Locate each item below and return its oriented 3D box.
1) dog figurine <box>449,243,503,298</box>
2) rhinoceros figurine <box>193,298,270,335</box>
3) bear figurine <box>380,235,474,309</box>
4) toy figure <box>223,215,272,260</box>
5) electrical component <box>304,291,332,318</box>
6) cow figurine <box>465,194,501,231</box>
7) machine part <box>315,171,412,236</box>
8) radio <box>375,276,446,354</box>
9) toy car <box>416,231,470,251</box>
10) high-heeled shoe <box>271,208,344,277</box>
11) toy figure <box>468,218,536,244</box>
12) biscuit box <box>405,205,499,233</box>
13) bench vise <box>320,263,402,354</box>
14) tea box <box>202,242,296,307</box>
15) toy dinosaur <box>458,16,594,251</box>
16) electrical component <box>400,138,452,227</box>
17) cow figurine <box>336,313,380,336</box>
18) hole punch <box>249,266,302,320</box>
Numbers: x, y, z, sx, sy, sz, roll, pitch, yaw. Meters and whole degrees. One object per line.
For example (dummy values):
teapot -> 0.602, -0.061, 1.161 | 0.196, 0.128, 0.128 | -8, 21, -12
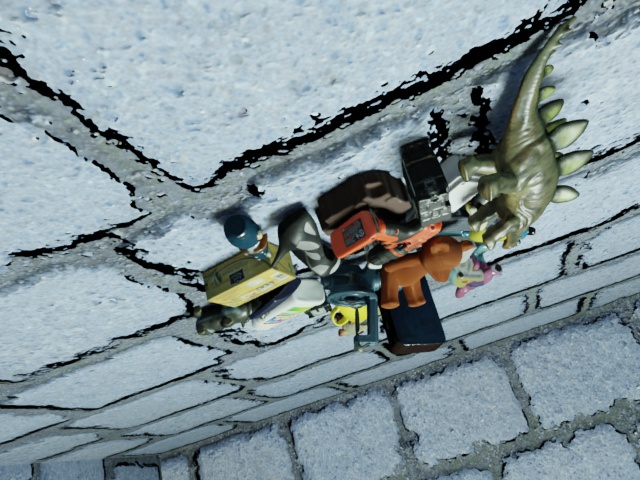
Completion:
dog figurine -> 0.387, 0.091, 1.460 | 0.191, 0.108, 0.219 | -10, 158, -17
rhinoceros figurine -> -0.216, 0.186, 1.312 | 0.190, 0.073, 0.112 | -18, 155, 4
bear figurine -> 0.219, 0.066, 1.106 | 0.120, 0.132, 0.196 | 2, 168, -38
toy figure -> -0.128, -0.002, 0.985 | 0.058, 0.064, 0.154 | -55, 161, -7
electrical component -> -0.013, 0.168, 1.433 | 0.075, 0.048, 0.119 | -20, 155, 6
cow figurine -> 0.331, -0.092, 1.032 | 0.098, 0.068, 0.167 | 29, 118, -22
machine part -> 0.082, -0.057, 1.004 | 0.179, 0.056, 0.179 | -14, 157, -6
radio -> 0.223, 0.174, 1.380 | 0.131, 0.230, 0.073 | -5, 149, -17
toy car -> 0.267, 0.001, 1.191 | 0.161, 0.103, 0.109 | -3, 151, -32
high-heeled shoe -> -0.002, -0.003, 1.073 | 0.248, 0.086, 0.145 | -3, 133, -53
toy figure -> 0.422, -0.029, 1.253 | 0.180, 0.082, 0.089 | -2, 150, -35
biscuit box -> 0.278, -0.054, 1.126 | 0.203, 0.059, 0.062 | -4, 149, -26
bench vise -> 0.112, 0.146, 1.259 | 0.224, 0.240, 0.128 | 5, 156, -8
tea box -> -0.148, 0.074, 1.122 | 0.170, 0.068, 0.098 | -25, 154, 20
toy dinosaur -> 0.336, -0.127, 0.885 | 0.199, 0.105, 0.470 | -25, 142, -2
electrical component -> 0.182, -0.091, 0.922 | 0.058, 0.115, 0.134 | -15, 156, 7
cow figurine -> 0.138, 0.226, 1.612 | 0.127, 0.085, 0.194 | 1, 149, -22
hole punch -> -0.109, 0.120, 1.227 | 0.115, 0.092, 0.142 | 2, 147, -43
